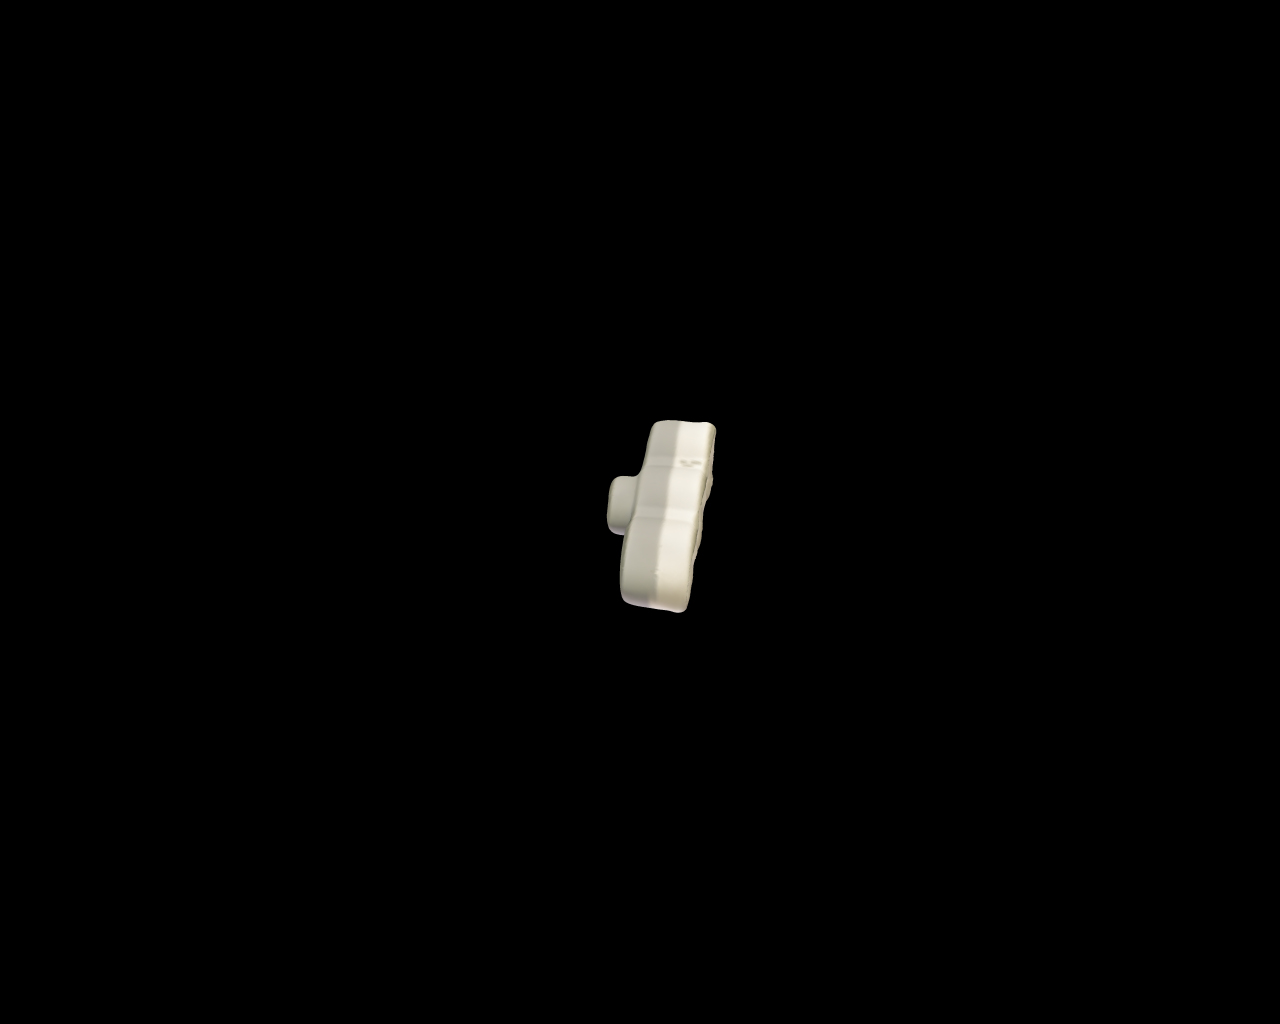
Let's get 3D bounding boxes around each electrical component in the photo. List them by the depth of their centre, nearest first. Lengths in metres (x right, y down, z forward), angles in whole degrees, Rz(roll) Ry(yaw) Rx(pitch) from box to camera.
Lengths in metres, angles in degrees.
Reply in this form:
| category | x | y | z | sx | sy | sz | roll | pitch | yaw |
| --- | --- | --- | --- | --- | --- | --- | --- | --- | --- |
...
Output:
| category | x | y | z | sx | sy | sz | roll | pitch | yaw |
| --- | --- | --- | --- | --- | --- | --- | --- | --- | --- |
| electrical component | 0.001 | -0.003 | 0.650 | 0.074 | 0.138 | 0.052 | 7 | -43 | 7 |
